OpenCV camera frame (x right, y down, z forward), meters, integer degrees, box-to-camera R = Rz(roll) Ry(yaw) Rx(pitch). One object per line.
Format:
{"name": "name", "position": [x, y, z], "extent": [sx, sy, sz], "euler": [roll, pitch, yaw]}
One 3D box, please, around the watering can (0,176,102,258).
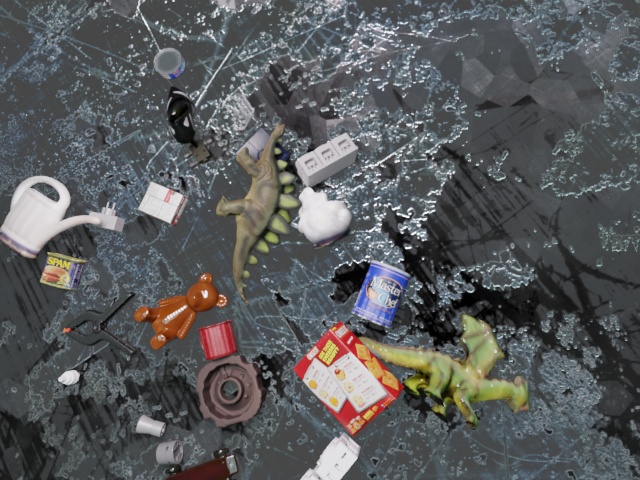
{"name": "watering can", "position": [-0.756, -0.048, 1.413], "extent": [0.351, 0.102, 0.225], "euler": [28, 83, 28]}

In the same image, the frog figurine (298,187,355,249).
{"name": "frog figurine", "position": [0.004, -0.066, 1.320], "extent": [0.136, 0.123, 0.160], "euler": [-25, 88, 22]}

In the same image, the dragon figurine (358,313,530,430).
{"name": "dragon figurine", "position": [0.317, 0.286, 1.231], "extent": [0.413, 0.120, 0.246], "euler": [39, 69, 11]}
